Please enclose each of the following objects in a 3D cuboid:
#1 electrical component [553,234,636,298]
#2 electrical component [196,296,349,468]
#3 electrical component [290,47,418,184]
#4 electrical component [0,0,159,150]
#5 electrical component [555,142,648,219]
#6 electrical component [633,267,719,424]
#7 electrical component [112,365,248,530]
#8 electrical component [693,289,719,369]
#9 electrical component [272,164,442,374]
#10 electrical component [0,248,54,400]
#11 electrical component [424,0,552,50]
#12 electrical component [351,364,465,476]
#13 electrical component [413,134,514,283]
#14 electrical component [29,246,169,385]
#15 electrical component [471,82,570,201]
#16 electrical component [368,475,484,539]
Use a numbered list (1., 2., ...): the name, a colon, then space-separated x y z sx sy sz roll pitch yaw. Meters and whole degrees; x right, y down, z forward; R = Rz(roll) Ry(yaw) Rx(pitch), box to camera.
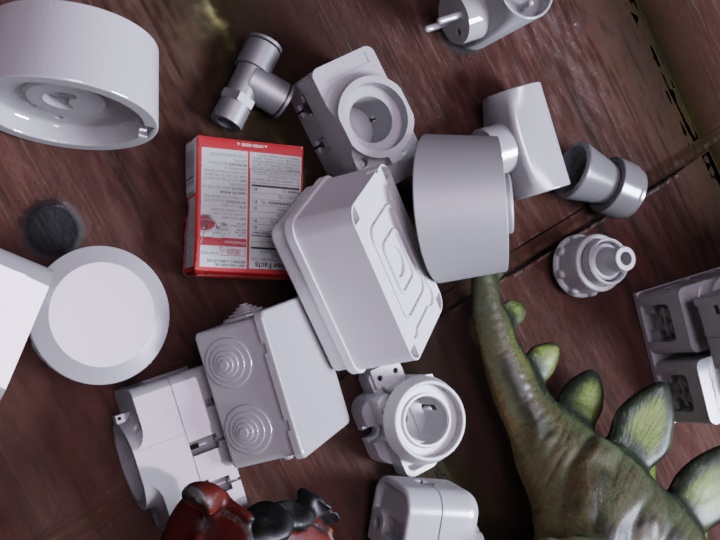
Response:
1. electrical component: 0.175 -0.005 0.784 0.048 0.062 0.048 3 84 -24
2. electrical component: -0.053 0.067 0.659 0.048 0.100 0.099 -16 91 18
3. electrical component: 0.000 -0.096 0.718 0.050 0.056 0.089 -29 97 -24
4. electrical component: -0.168 -0.116 0.620 0.108 0.108 0.060 10 74 -23
5. electrical component: 0.180 -0.066 0.802 0.055 0.045 0.045 19 77 -22
6. electrical component: 0.318 0.045 0.844 0.186 0.060 0.105 -15 91 -25
7. electrical component: -0.113 0.109 0.650 0.056 0.050 0.089 -18 92 -25
8. electrical component: 0.331 0.027 0.768 0.150 0.089 0.061 -17 92 -25
9. electrical component: 0.000 0.000 0.680 0.113 0.057 0.078 66 28 -22
10. electrical component: -0.215 0.026 0.579 0.057 0.113 0.078 25 75 -23
11. electrical component: 0.082 -0.181 0.752 0.079 0.077 0.043 -22 94 -24
12. electrical component: 0.034 0.099 0.713 0.058 0.057 0.078 -23 94 -24
13. electrical component: 0.068 -0.042 0.711 0.064 0.099 0.099 -4 86 4
14. electrical component: -0.158 0.028 0.638 0.080 0.051 0.080 3 84 -24
15. electrical component: 0.105 -0.087 0.771 0.079 0.044 0.077 -18 92 -25
16. electrical component: 0.041 0.186 0.703 0.059 0.054 0.095 9 92 -23
